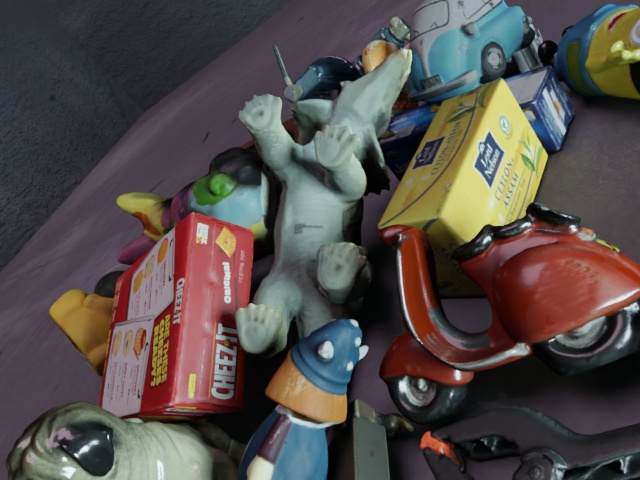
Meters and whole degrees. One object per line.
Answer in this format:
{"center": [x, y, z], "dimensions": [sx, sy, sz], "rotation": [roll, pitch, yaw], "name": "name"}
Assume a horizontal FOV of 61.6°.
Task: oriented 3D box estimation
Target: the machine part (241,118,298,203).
{"center": [-0.081, -0.073, 0.789], "dimensions": [0.201, 0.087, 0.201], "rotation": [-23, 34, 32], "name": "machine part"}

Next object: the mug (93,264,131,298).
{"center": [-0.333, 0.071, 0.926], "dimensions": [0.109, 0.080, 0.107], "rotation": [-50, 18, -5], "name": "mug"}

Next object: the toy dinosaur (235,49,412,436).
{"center": [0.003, 0.004, 0.509], "dimensions": [0.131, 0.192, 0.404], "rotation": [3, 78, 19], "name": "toy dinosaur"}

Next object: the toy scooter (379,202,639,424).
{"center": [0.105, 0.032, 0.351], "dimensions": [0.184, 0.075, 0.135], "rotation": [-30, 72, 29], "name": "toy scooter"}

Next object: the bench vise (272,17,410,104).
{"center": [0.037, -0.238, 0.803], "dimensions": [0.224, 0.129, 0.240], "rotation": [-31, -4, 36], "name": "bench vise"}

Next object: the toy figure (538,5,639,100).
{"center": [0.273, -0.161, 0.470], "dimensions": [0.082, 0.089, 0.180], "rotation": [-55, 17, 5], "name": "toy figure"}

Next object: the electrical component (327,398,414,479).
{"center": [0.031, 0.159, 0.357], "dimensions": [0.102, 0.045, 0.078], "rotation": [-93, 27, -60], "name": "electrical component"}

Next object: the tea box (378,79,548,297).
{"center": [0.130, -0.045, 0.465], "dimensions": [0.068, 0.098, 0.169], "rotation": [-9, 43, 48], "name": "tea box"}

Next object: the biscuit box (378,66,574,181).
{"center": [0.155, -0.116, 0.575], "dimensions": [0.203, 0.062, 0.059], "rotation": [-6, 44, 50], "name": "biscuit box"}

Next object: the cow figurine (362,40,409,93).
{"center": [0.112, -0.220, 0.694], "dimensions": [0.098, 0.167, 0.068], "rotation": [1, 92, 61], "name": "cow figurine"}

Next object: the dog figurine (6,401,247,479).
{"center": [-0.138, 0.165, 0.406], "dimensions": [0.172, 0.190, 0.121], "rotation": [0, 48, 55], "name": "dog figurine"}

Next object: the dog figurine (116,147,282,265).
{"center": [-0.144, -0.027, 0.610], "dimensions": [0.219, 0.108, 0.191], "rotation": [-8, -7, 10], "name": "dog figurine"}

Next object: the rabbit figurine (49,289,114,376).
{"center": [-0.268, 0.102, 0.764], "dimensions": [0.173, 0.121, 0.162], "rotation": [-37, 23, -34], "name": "rabbit figurine"}

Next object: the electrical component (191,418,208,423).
{"center": [-0.132, 0.168, 0.577], "dimensions": [0.063, 0.021, 0.094], "rotation": [-29, 31, 25], "name": "electrical component"}

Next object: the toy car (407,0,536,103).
{"center": [0.153, -0.222, 0.575], "dimensions": [0.162, 0.102, 0.109], "rotation": [-43, 24, -27], "name": "toy car"}

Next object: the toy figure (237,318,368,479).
{"center": [-0.014, 0.122, 0.354], "dimensions": [0.064, 0.058, 0.154], "rotation": [65, -137, -80], "name": "toy figure"}
